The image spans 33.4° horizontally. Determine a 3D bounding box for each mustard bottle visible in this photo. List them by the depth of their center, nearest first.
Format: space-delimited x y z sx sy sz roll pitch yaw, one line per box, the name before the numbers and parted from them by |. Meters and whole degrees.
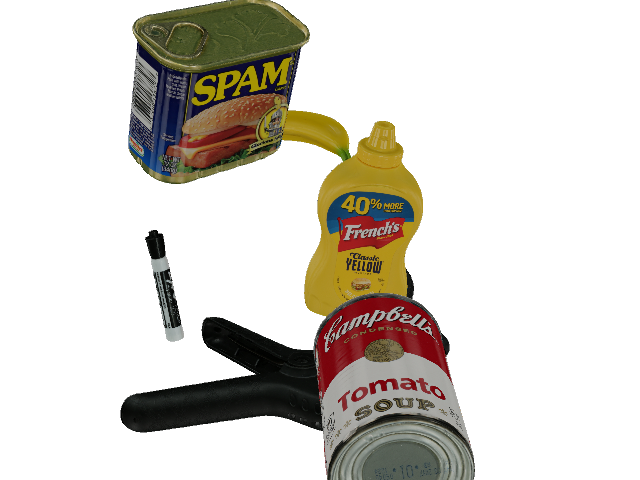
mustard bottle | 0.043 -0.019 0.979 0.096 0.192 0.058 6 28 -5

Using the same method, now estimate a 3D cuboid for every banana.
banana | -0.047 -0.131 1.289 0.198 0.037 0.069 8 39 18

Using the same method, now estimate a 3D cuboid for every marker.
marker | -0.163 0.047 1.117 0.020 0.121 0.020 -9 18 3

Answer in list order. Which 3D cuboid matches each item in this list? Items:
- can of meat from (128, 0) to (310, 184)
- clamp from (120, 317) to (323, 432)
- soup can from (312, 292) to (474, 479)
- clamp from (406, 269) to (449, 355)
can of meat | -0.063 -0.088 0.631 0.101 0.084 0.057 -20 50 -35
clamp | -0.016 0.095 0.747 0.210 0.036 0.164 3 18 7
soup can | 0.033 0.080 0.515 0.068 0.068 0.102 0 29 -4
clamp | 0.079 0.073 1.189 0.120 0.171 0.039 5 -43 -4
